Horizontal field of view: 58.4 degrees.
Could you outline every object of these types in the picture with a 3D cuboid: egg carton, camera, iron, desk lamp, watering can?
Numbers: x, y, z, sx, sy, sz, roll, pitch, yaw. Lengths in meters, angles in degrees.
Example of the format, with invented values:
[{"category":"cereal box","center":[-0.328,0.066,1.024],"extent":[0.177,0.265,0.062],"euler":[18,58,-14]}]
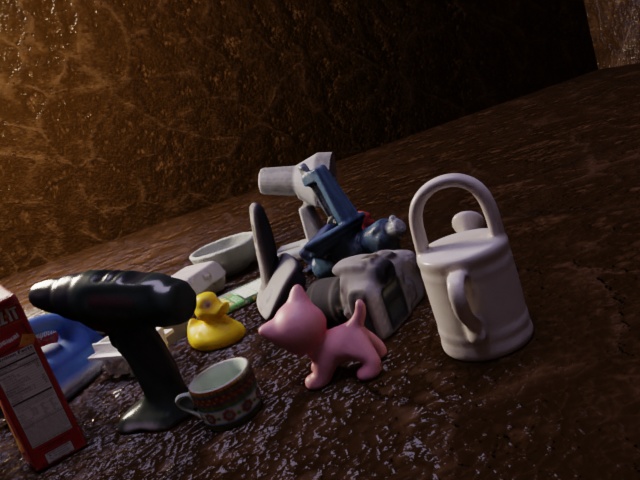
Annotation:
[{"category":"egg carton","center":[-0.268,0.099,1.201],"extent":[0.107,0.069,0.150],"euler":[-12,14,29]},{"category":"camera","center":[0.054,0.067,0.794],"extent":[0.136,0.101,0.143],"euler":[-9,16,37]},{"category":"iron","center":[-0.446,0.183,0.940],"extent":[0.118,0.141,0.259],"euler":[-14,14,20]},{"category":"desk lamp","center":[-0.038,-0.073,1.259],"extent":[0.203,0.214,0.118],"euler":[-16,13,14]},{"category":"watering can","center":[0.156,0.020,0.626],"extent":[0.101,0.194,0.173],"euler":[-19,13,2]}]

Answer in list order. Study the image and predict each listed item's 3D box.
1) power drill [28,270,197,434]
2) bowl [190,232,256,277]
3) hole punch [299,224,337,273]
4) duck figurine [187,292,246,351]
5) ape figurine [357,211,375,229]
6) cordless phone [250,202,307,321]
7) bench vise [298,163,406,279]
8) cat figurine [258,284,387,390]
[{"category":"power drill","center":[-0.241,0.130,0.711],"extent":[0.229,0.208,0.076],"euler":[-14,14,23]},{"category":"bowl","center":[-0.216,0.043,1.348],"extent":[0.167,0.075,0.167],"euler":[-18,13,5]},{"category":"hole punch","center":[0.010,0.004,1.143],"extent":[0.100,0.091,0.109],"euler":[-12,14,27]},{"category":"duck figurine","center":[-0.177,0.125,0.918],"extent":[0.104,0.086,0.078],"euler":[-10,16,35]},{"category":"ape figurine","center":[0.090,-0.012,1.094],"extent":[0.076,0.092,0.077],"euler":[-20,13,-2]},{"category":"cordless phone","center":[-0.082,0.032,0.944],"extent":[0.094,0.185,0.147],"euler":[-22,13,-13]},{"category":"bench vise","center":[0.051,-0.037,0.964],"extent":[0.206,0.220,0.122],"euler":[-12,15,28]},{"category":"cat figurine","center":[0.001,0.106,0.665],"extent":[0.127,0.118,0.067],"euler":[-16,13,14]}]
